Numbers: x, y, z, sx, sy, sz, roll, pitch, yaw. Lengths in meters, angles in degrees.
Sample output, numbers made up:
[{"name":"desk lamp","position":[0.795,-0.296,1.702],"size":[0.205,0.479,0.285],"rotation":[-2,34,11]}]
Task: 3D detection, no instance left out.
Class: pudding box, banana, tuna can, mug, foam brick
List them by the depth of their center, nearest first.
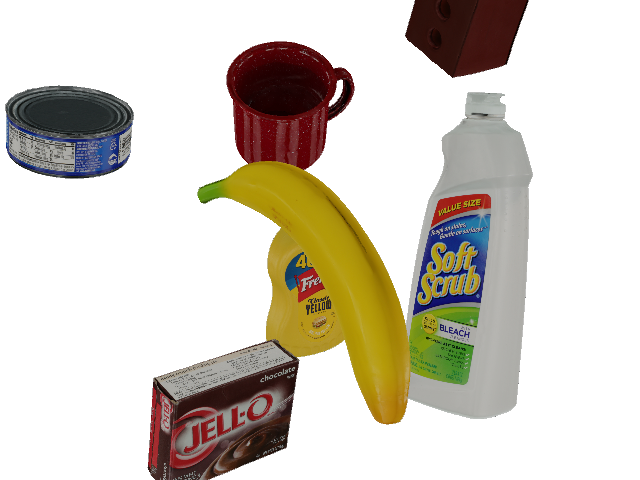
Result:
[{"name":"banana","position":[0.003,0.015,0.638],"size":[0.037,0.198,0.070],"rotation":[-8,-39,-50]},{"name":"foam brick","position":[0.096,-0.153,0.683],"size":[0.051,0.078,0.053],"rotation":[-21,52,-32]},{"name":"tuna can","position":[-0.173,-0.075,0.736],"size":[0.086,0.034,0.086],"rotation":[7,28,-4]},{"name":"pudding box","position":[-0.074,0.132,0.812],"size":[0.113,0.090,0.039],"rotation":[-17,40,-36]},{"name":"mug","position":[-0.024,-0.116,0.932],"size":[0.117,0.093,0.081],"rotation":[-23,-32,-19]}]

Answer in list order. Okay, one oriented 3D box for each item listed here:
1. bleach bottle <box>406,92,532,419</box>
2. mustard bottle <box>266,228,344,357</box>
[{"name":"bleach bottle","position":[0.116,0.008,0.851],"size":[0.067,0.251,0.103],"rotation":[-8,14,-44]},{"name":"mustard bottle","position":[-0.012,0.033,1.185],"size":[0.096,0.192,0.058],"rotation":[-12,29,-26]}]
